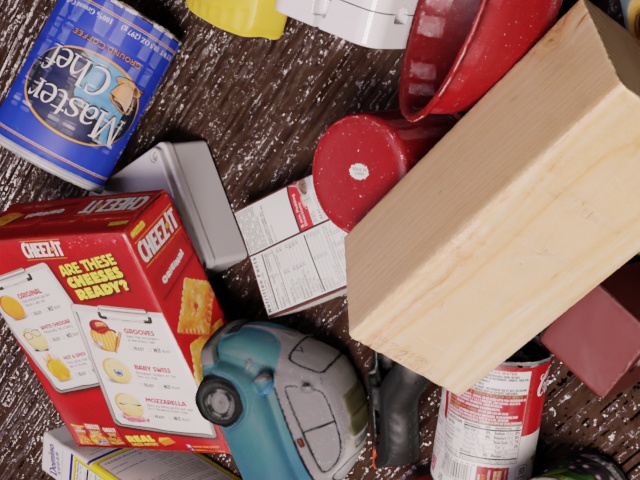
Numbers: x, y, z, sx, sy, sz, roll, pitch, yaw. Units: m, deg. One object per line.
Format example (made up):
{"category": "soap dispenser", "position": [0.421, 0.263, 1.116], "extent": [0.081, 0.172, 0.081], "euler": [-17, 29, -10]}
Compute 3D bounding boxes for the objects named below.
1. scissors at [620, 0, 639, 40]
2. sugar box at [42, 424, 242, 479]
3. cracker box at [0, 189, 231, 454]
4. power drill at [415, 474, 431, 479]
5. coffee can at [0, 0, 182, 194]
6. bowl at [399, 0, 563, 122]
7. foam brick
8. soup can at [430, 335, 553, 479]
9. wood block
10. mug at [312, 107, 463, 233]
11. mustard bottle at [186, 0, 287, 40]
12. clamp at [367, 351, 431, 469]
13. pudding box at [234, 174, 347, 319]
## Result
{"category": "scissors", "position": [0.181, -0.176, 0.617], "extent": [0.096, 0.016, 0.202], "euler": [-42, 71, 35]}
{"category": "sugar box", "position": [-0.151, 0.206, 0.922], "extent": [0.176, 0.093, 0.048], "euler": [20, 112, 37]}
{"category": "cracker box", "position": [-0.158, 0.069, 0.849], "extent": [0.164, 0.072, 0.213], "euler": [-4, 122, 30]}
{"category": "power drill", "position": [0.100, 0.262, 0.743], "extent": [0.185, 0.057, 0.188], "euler": [-1, 100, 37]}
{"category": "coffee can", "position": [-0.188, -0.122, 0.854], "extent": [0.103, 0.102, 0.140], "euler": [29, 91, 33]}
{"category": "bowl", "position": [0.101, -0.140, 0.635], "extent": [0.162, 0.055, 0.162], "euler": [-164, 90, -80]}
{"category": "foam brick", "position": [0.177, 0.050, 0.622], "extent": [0.051, 0.078, 0.053], "euler": [48, 124, 26]}
{"category": "soup can", "position": [0.111, 0.113, 0.697], "extent": [0.069, 0.068, 0.102], "euler": [18, 110, 37]}
{"category": "wood block", "position": [0.112, -0.017, 0.597], "extent": [0.206, 0.090, 0.091], "euler": [-46, 27, 30]}
{"category": "mug", "position": [0.053, -0.035, 0.709], "extent": [0.093, 0.081, 0.117], "euler": [-29, 79, 40]}
{"category": "mustard bottle", "position": [-0.043, -0.249, 0.768], "extent": [0.096, 0.058, 0.192], "euler": [39, 121, 46]}
{"category": "clamp", "position": [0.050, 0.090, 0.737], "extent": [0.171, 0.039, 0.120], "euler": [95, 175, -48]}
{"category": "pudding box", "position": [-0.005, 0.001, 0.796], "extent": [0.114, 0.039, 0.090], "euler": [-24, 83, 42]}
